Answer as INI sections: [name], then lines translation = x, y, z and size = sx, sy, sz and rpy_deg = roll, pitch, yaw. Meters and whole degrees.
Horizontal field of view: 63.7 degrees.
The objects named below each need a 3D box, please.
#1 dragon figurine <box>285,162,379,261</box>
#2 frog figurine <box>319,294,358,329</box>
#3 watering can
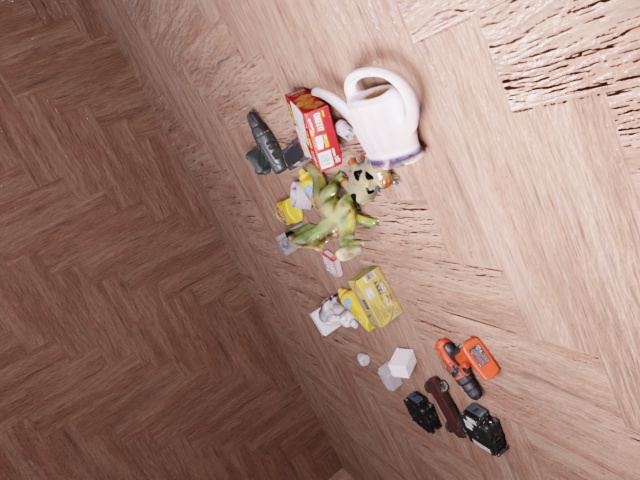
[dragon figurine]
translation = 0.004, -0.073, 1.454
size = 0.416, 0.245, 0.119
rpy_deg = 38, 156, 41
[frog figurine]
translation = 0.078, 0.298, 1.988
size = 0.161, 0.122, 0.136
rpy_deg = 41, -173, 21
[watering can]
translation = 0.107, -0.263, 1.122
size = 0.349, 0.105, 0.221
rpy_deg = 17, 135, 60
